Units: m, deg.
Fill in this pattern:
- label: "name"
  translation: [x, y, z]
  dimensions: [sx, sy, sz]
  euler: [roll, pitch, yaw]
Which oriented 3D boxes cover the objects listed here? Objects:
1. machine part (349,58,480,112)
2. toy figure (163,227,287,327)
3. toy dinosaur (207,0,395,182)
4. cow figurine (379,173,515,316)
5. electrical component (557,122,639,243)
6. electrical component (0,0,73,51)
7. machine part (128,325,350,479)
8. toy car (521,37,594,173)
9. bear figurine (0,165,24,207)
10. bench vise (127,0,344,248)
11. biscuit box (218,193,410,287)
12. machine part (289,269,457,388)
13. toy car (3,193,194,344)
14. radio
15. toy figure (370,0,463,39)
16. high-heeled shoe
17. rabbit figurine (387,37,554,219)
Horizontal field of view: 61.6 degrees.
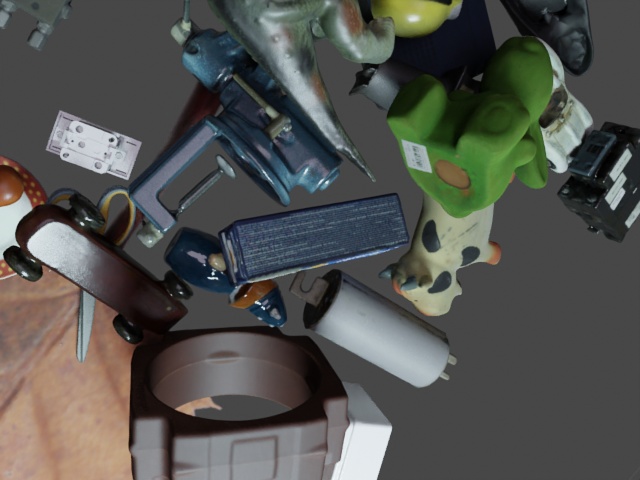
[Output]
- label: "machine part"
  translation: [0.099, -0.147, 0.542]
  dimensions: [0.139, 0.039, 0.084]
  euler: [13, 113, -24]
- label: "toy figure"
  translation: [-0.095, 0.043, 0.589]
  dimensions: [0.154, 0.064, 0.058]
  euler: [35, 93, -20]
- label: "toy dinosaur"
  translation: [-0.049, -0.244, 0.442]
  dimensions: [0.192, 0.131, 0.404]
  euler: [-9, 83, -32]
- label: "cow figurine"
  translation: [0.146, -0.003, 0.634]
  dimensions: [0.127, 0.086, 0.194]
  euler: [3, 103, -22]
- label: "electrical component"
  translation: [0.363, -0.077, 0.670]
  dimensions: [0.134, 0.058, 0.115]
  euler: [34, 89, -39]
- label: "electrical component"
  translation: [-0.267, -0.233, 0.507]
  dimensions: [0.063, 0.021, 0.094]
  euler: [29, 92, -19]
- label: "machine part"
  translation: [-0.086, 0.166, 0.542]
  dimensions: [0.201, 0.202, 0.087]
  euler: [-1, 108, -19]
- label: "toy car"
  translation: [0.264, -0.151, 0.628]
  dimensions: [0.201, 0.056, 0.073]
  euler: [35, 91, -38]
- label: "bear figurine"
  translation: [-0.353, 0.009, 0.479]
  dimensions: [0.120, 0.132, 0.196]
  euler: [24, 77, -19]
- label: "bench vise"
  translation: [-0.104, -0.099, 0.531]
  dimensions: [0.240, 0.129, 0.223]
  euler: [-45, 105, -6]
- label: "biscuit box"
  translation: [-0.001, -0.002, 0.574]
  dimensions: [0.203, 0.059, 0.062]
  euler: [-11, 85, -28]
- label: "machine part"
  translation: [0.068, 0.107, 0.639]
  dimensions: [0.243, 0.079, 0.079]
  euler: [31, 92, -20]
- label: "toy car"
  translation: [-0.213, 0.034, 0.542]
  dimensions: [0.089, 0.053, 0.202]
  euler: [-44, 136, -4]
- label: "radio"
  translation: [0.095, -0.267, 0.572]
  dimensions: [0.131, 0.073, 0.229]
  euler: [-24, 108, -10]
- label: "toy figure"
  translation: [0.084, -0.276, 0.480]
  dimensions: [0.089, 0.082, 0.179]
  euler: [-5, 119, 8]
- label: "high-heeled shoe"
  translation: [0.236, -0.241, 0.548]
  dimensions: [0.086, 0.248, 0.145]
  euler: [-29, 87, 26]
- label: "rabbit figurine"
  translation: [0.172, -0.109, 0.506]
  dimensions: [0.170, 0.121, 0.158]
  euler: [-50, 132, -18]
